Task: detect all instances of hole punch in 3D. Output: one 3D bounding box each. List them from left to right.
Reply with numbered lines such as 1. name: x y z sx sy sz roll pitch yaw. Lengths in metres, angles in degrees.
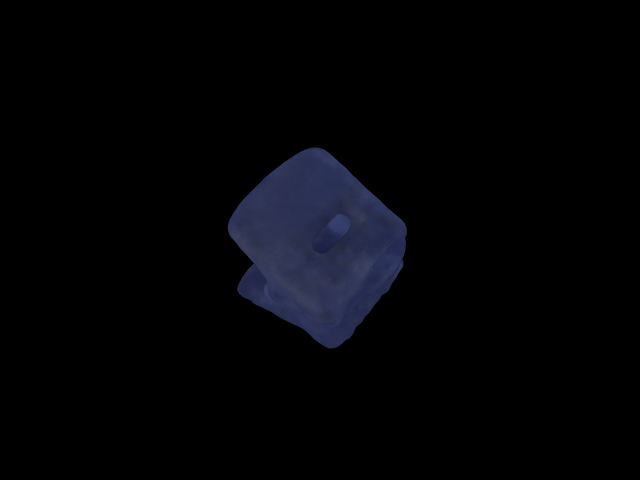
1. hole punch: 0.004 0.001 0.400 0.100 0.091 0.109 27 53 23
